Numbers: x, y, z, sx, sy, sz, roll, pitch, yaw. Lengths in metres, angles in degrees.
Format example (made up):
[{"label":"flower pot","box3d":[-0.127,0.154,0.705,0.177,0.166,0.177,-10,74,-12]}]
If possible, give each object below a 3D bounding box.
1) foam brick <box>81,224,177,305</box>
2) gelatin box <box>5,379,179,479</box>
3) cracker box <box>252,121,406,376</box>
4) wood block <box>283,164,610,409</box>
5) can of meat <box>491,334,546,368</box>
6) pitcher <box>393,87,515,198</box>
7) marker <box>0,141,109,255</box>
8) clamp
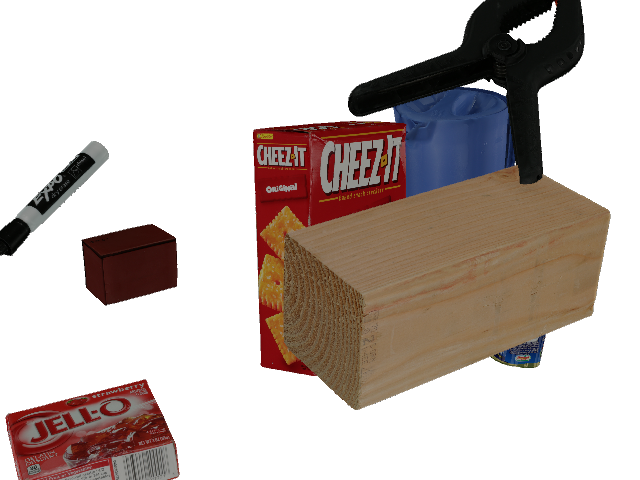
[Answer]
[{"label":"foam brick","box3d":[-0.183,0.022,1.029,0.078,0.051,0.053,-14,25,-30]},{"label":"gelatin box","box3d":[-0.136,0.120,0.630,0.089,0.030,0.073,-12,26,-18]},{"label":"cracker box","box3d":[0.015,0.000,0.982,0.072,0.214,0.163,6,11,34]},{"label":"wood block","box3d":[0.085,0.026,0.723,0.205,0.090,0.091,-17,34,-29]},{"label":"can of meat","box3d":[0.203,0.080,1.147,0.057,0.084,0.102,2,17,-23]},{"label":"pitcher","box3d":[0.164,-0.057,1.274,0.149,0.243,0.145,-1,24,5]},{"label":"marker","box3d":[-0.201,-0.031,0.796,0.020,0.020,0.121,0,40,40]},{"label":"clamp","box3d":[0.147,-0.130,0.822,0.165,0.209,0.036,36,-22,28]}]
